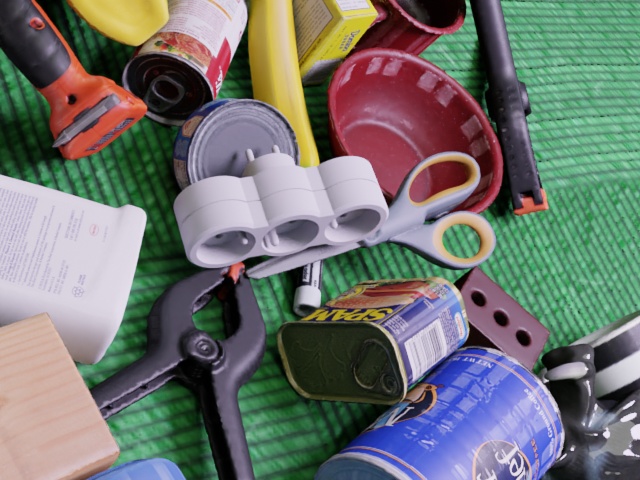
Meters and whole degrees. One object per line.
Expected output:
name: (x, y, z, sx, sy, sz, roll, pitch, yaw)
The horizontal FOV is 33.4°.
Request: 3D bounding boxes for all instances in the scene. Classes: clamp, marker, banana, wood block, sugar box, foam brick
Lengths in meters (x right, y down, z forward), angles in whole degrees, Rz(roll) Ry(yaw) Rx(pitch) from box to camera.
clamp: (-0.071, 0.085, 0.669, 0.120, 0.039, 0.171, 37, 48, -7)
marker: (-0.005, 0.001, 0.781, 0.020, 0.020, 0.121, 20, 52, -20)
banana: (-0.026, -0.119, 0.809, 0.037, 0.070, 0.198, -2, 70, -30)
wood block: (-0.216, 0.122, 0.520, 0.205, 0.090, 0.091, -20, 71, -39)
sugar box: (-0.031, -0.220, 0.862, 0.048, 0.093, 0.176, -14, 69, -39)
clamp: (0.163, -0.122, 0.929, 0.164, 0.036, 0.210, 24, 54, -74)
foam brick: (0.120, 0.069, 0.793, 0.078, 0.051, 0.052, 41, 47, -2)

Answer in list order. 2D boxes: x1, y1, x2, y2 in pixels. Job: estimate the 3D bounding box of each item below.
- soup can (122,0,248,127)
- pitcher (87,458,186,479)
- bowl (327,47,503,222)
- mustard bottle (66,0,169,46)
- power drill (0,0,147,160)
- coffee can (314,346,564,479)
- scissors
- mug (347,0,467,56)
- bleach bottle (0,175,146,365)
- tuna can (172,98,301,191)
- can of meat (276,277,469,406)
soup can: (-0.097, -0.142, 0.785, 0.068, 0.069, 0.102, 28, 49, -14)
pitcher: (-0.073, 0.240, 0.517, 0.148, 0.145, 0.243, -11, 63, -50)
bowl: (0.065, -0.073, 0.849, 0.162, 0.055, 0.162, 16, 53, -23)
mustard bottle: (-0.171, -0.220, 0.770, 0.096, 0.058, 0.192, 44, 11, -44)
power drill: (-0.193, -0.141, 0.695, 0.187, 0.057, 0.184, 50, 4, -8)
coffee can: (0.077, 0.145, 0.680, 0.103, 0.103, 0.140, 51, 48, 7)
scissors: (0.049, 0.008, 0.757, 0.201, 0.016, 0.096, -36, 93, -26)
mug: (0.056, -0.188, 0.898, 0.093, 0.082, 0.117, 53, 48, -1)
bleach bottle: (-0.233, -0.010, 0.617, 0.250, 0.068, 0.102, 20, 49, -17)
tuna can: (-0.059, -0.056, 0.746, 0.086, 0.034, 0.086, -6, 102, -29)
can of meat: (0.037, 0.065, 0.711, 0.083, 0.102, 0.057, -29, 108, -44)
